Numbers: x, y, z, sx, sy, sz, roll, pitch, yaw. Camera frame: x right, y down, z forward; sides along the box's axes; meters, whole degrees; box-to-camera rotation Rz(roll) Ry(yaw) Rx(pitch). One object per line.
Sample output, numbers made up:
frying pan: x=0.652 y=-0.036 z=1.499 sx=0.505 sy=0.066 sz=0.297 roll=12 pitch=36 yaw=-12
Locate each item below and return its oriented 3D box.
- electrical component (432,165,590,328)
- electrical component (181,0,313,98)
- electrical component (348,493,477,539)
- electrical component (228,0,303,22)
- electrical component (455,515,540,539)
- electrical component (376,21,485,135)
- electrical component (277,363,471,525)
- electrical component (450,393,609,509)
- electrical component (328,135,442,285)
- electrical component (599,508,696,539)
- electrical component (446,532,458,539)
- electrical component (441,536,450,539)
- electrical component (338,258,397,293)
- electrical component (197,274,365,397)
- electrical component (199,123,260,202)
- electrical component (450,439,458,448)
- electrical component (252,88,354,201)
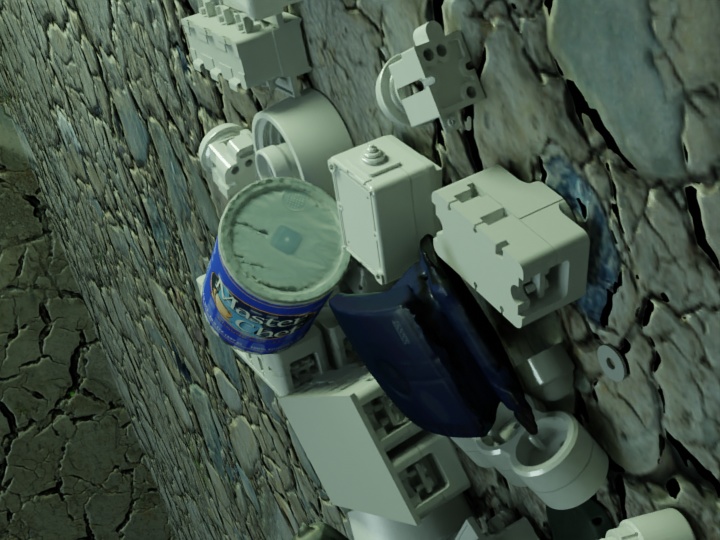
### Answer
electrical component: x=0.091 y=-0.017 z=0.638 sx=0.089 sy=0.056 sz=0.050 roll=46 pitch=152 yaw=43
electrical component: x=-0.099 y=-0.190 z=0.899 sx=0.121 sy=0.063 sz=0.078 roll=36 pitch=144 yaw=53
electrical component: x=0.041 y=0.211 z=0.942 sx=0.060 sy=0.108 sz=0.108 roll=68 pitch=160 yaw=11
electrical component: x=-0.072 y=-0.226 z=0.797 sx=0.096 sy=0.062 sz=0.061 roll=43 pitch=150 yaw=46
electrical component: x=0.109 y=0.248 z=0.872 sx=0.078 sy=0.063 sz=0.121 roll=56 pitch=157 yaw=24
electrical component: x=0.041 y=-0.116 z=0.670 sx=0.055 sy=0.048 sz=0.066 roll=-10 pitch=103 yaw=61
electrical component: x=0.009 y=0.133 z=0.858 sx=0.105 sy=0.060 sz=0.186 roll=63 pitch=159 yaw=-3
electrical component: x=0.120 y=0.126 z=0.736 sx=0.073 sy=0.052 sz=0.138 roll=47 pitch=168 yaw=-24
electrical component: x=0.022 y=-0.050 z=0.763 sx=0.062 sy=0.061 sz=0.096 roll=42 pitch=149 yaw=47
electrical component: x=0.164 y=0.169 z=0.643 sx=0.040 sy=0.078 sz=0.040 roll=169 pitch=90 yaw=-77
electrical component: x=0.079 y=0.268 z=0.977 sx=0.045 sy=0.055 sz=0.045 roll=50 pitch=154 yaw=35
electrical component: x=0.055 y=0.251 z=1.018 sx=0.048 sy=0.055 sz=0.066 roll=17 pitch=128 yaw=63
electrical component: x=0.000 y=0.000 z=0.895 sx=0.079 sy=0.043 sz=0.077 roll=49 pitch=154 yaw=38
electrical component: x=-0.071 y=0.039 z=1.020 sx=0.186 sy=0.105 sz=0.060 roll=35 pitch=144 yaw=53
electrical component: x=-0.122 y=-0.107 z=1.056 sx=0.057 sy=0.058 sz=0.078 roll=47 pitch=153 yaw=34
electrical component: x=0.075 y=0.107 z=0.828 sx=0.045 sy=0.045 sz=0.055 roll=57 pitch=157 yaw=22
electrical component: x=-0.052 y=-0.091 z=0.898 sx=0.108 sy=0.060 sz=0.108 roll=50 pitch=154 yaw=35
